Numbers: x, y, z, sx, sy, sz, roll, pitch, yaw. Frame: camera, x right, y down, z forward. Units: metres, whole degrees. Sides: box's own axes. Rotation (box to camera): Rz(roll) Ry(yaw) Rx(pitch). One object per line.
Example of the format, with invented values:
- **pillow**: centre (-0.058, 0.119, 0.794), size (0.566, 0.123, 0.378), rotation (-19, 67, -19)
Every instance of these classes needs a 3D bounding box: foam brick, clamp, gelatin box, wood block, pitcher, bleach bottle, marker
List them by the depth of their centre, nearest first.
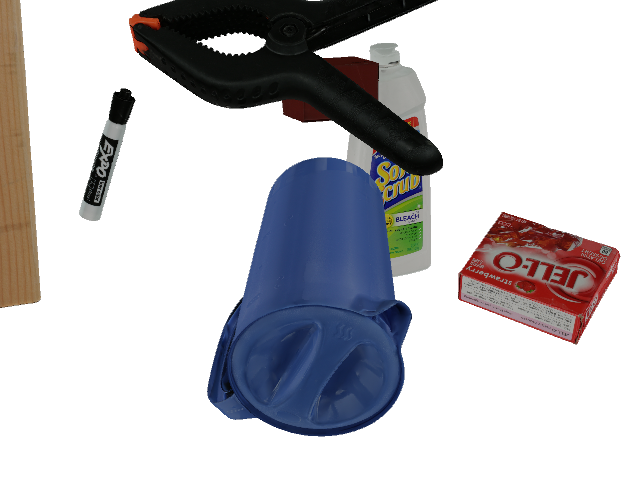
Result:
- **wood block**: centre (-0.220, -0.068, 0.614), size (0.090, 0.206, 0.090), rotation (-8, 27, -23)
- **clamp**: centre (-0.014, -0.111, 0.658), size (0.210, 0.164, 0.036), rotation (1, -33, 1)
- **gelatin box**: centre (0.149, 0.023, 0.729), size (0.089, 0.030, 0.073), rotation (20, 47, 24)
- **pitcher**: centre (-0.008, 0.039, 0.892), size (0.149, 0.145, 0.242), rotation (6, 35, -2)
- **marker**: centre (-0.181, -0.073, 0.908), size (0.020, 0.121, 0.020), rotation (18, 23, -8)
- **foam brick**: centre (0.009, -0.139, 0.977), size (0.078, 0.051, 0.053), rotation (-7, 18, -23)
- **bleach bottle**: centre (0.067, -0.086, 1.155), size (0.102, 0.251, 0.068), rotation (-10, 23, -12)
